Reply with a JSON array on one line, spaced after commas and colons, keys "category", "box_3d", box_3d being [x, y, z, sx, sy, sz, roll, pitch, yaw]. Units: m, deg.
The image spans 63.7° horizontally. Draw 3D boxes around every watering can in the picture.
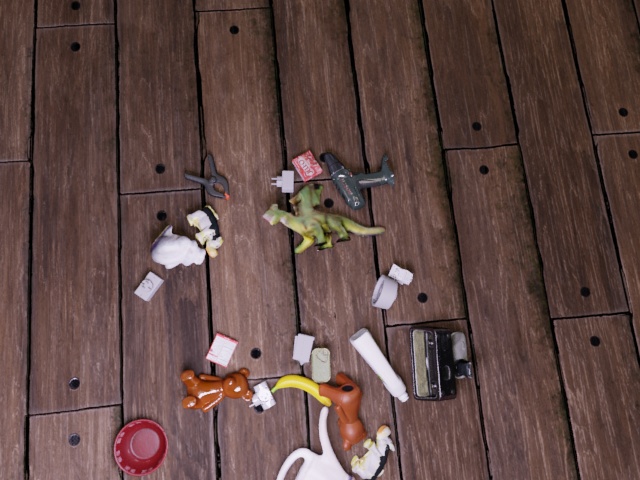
[{"category": "watering can", "box_3d": [0.007, 0.698, 1.551, 0.224, 0.104, 0.347, 30, 92, 3]}]

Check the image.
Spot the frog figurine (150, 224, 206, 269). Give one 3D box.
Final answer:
[{"category": "frog figurine", "box_3d": [-0.462, 0.043, 1.673, 0.159, 0.125, 0.135, 38, 112, -5]}]

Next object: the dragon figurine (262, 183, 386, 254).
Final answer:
[{"category": "dragon figurine", "box_3d": [0.005, -0.088, 1.740, 0.412, 0.120, 0.246, -12, 73, -22]}]
